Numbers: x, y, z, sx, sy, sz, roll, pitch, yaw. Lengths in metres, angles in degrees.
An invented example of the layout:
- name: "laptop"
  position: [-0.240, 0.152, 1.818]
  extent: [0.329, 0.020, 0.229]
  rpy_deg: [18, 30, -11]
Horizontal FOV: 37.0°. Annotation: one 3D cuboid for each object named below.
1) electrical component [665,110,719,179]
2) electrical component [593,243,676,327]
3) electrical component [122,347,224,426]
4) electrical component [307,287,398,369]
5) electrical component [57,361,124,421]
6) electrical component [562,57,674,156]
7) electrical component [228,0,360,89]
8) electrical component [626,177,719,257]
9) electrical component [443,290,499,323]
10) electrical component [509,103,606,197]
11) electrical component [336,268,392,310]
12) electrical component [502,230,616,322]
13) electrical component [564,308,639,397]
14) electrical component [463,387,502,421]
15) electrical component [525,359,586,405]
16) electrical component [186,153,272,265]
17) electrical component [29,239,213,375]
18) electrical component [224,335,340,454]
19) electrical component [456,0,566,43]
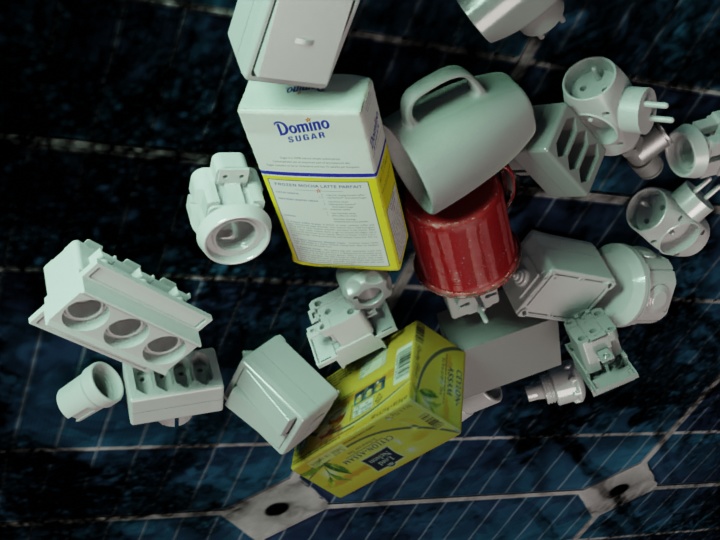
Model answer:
- name: "electrical component"
  position: [0.302, -0.107, 0.939]
  extent: [0.055, 0.048, 0.066]
  rpy_deg: [-16, 141, -19]
- name: "electrical component"
  position: [0.258, 0.015, 1.031]
  extent: [0.051, 0.080, 0.080]
  rpy_deg: [1, 136, -32]
- name: "electrical component"
  position: [-0.170, 0.117, 0.980]
  extent: [0.083, 0.047, 0.075]
  rpy_deg: [-8, 139, -16]
- name: "electrical component"
  position: [-0.012, 0.049, 0.979]
  extent: [0.081, 0.042, 0.063]
  rpy_deg: [-27, 139, 5]
- name: "electrical component"
  position: [-0.239, 0.108, 0.948]
  extent: [0.046, 0.040, 0.040]
  rpy_deg: [-32, 140, 22]
- name: "electrical component"
  position: [0.209, -0.127, 0.855]
  extent: [0.077, 0.079, 0.044]
  rpy_deg: [47, 62, -49]
- name: "electrical component"
  position: [-0.041, -0.171, 0.701]
  extent: [0.062, 0.061, 0.096]
  rpy_deg: [2, 135, -26]
- name: "electrical component"
  position: [0.300, -0.056, 0.997]
  extent: [0.077, 0.044, 0.079]
  rpy_deg: [22, 123, -40]
- name: "electrical component"
  position: [0.099, 0.014, 0.961]
  extent: [0.047, 0.075, 0.083]
  rpy_deg: [-21, 141, 0]
- name: "electrical component"
  position: [0.146, -0.096, 0.872]
  extent: [0.077, 0.047, 0.066]
  rpy_deg: [3, 151, 48]
- name: "electrical component"
  position: [0.000, 0.000, 0.912]
  extent: [0.043, 0.062, 0.043]
  rpy_deg: [-12, 140, -11]
- name: "electrical component"
  position: [0.175, 0.004, 0.995]
  extent: [0.096, 0.061, 0.061]
  rpy_deg: [9, 132, -32]
- name: "electrical component"
  position: [0.219, 0.073, 0.990]
  extent: [0.042, 0.081, 0.063]
  rpy_deg: [-22, 119, 0]
- name: "electrical component"
  position: [0.112, 0.136, 1.134]
  extent: [0.065, 0.044, 0.044]
  rpy_deg: [-39, 138, 27]
- name: "electrical component"
  position: [0.210, 0.126, 1.164]
  extent: [0.062, 0.048, 0.048]
  rpy_deg: [-17, 141, 5]
- name: "electrical component"
  position: [-0.100, -0.042, 0.824]
  extent: [0.058, 0.057, 0.078]
  rpy_deg: [-3, 137, -21]
- name: "electrical component"
  position: [-0.191, 0.029, 0.859]
  extent: [0.079, 0.063, 0.121]
  rpy_deg: [-38, 138, 19]
- name: "electrical component"
  position: [-0.080, 0.110, 0.978]
  extent: [0.061, 0.096, 0.061]
  rpy_deg: [-34, 161, -45]
- name: "electrical component"
  position: [0.119, -0.192, 0.762]
  extent: [0.077, 0.043, 0.079]
  rpy_deg: [-37, 138, 17]
